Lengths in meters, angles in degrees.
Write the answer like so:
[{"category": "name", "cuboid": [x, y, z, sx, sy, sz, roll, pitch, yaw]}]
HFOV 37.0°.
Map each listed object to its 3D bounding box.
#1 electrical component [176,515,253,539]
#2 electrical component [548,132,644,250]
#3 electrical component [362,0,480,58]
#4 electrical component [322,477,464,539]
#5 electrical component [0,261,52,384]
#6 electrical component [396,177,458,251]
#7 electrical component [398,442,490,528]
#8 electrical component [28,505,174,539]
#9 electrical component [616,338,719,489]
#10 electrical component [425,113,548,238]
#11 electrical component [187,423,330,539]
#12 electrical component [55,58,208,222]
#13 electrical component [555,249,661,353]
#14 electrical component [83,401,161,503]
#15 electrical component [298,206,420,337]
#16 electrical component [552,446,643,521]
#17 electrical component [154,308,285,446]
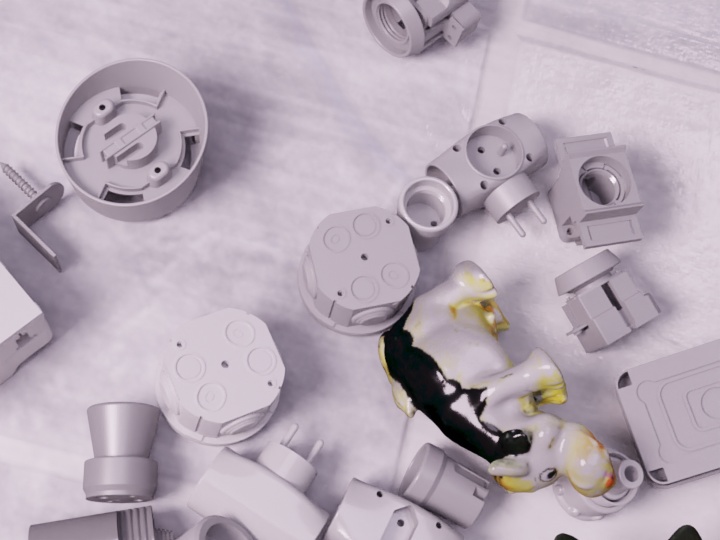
[{"category": "electrical component", "cuboid": [-0.070, 0.216, 0.623, 0.074, 0.052, 0.138, -41, 88, 24]}, {"category": "electrical component", "cuboid": [0.161, -0.050, 0.745, 0.042, 0.063, 0.081, -8, 71, -9]}, {"category": "electrical component", "cuboid": [0.040, -0.191, 0.783, 0.057, 0.058, 0.078, -38, 80, -21]}, {"category": "electrical component", "cuboid": [0.012, 0.179, 0.653, 0.077, 0.043, 0.079, 27, 69, 3]}, {"category": "electrical component", "cuboid": [-0.274, 0.008, 0.666, 0.089, 0.061, 0.150, -39, 80, -18]}, {"category": "electrical component", "cuboid": [0.043, -0.037, 0.734, 0.040, 0.046, 0.040, 2, 70, -7]}, {"category": "electrical component", "cuboid": [0.053, 0.136, 0.677, 0.046, 0.040, 0.040, 29, 69, -3]}, {"category": "electrical component", "cuboid": [-0.151, 0.166, 0.636, 0.081, 0.043, 0.043, -7, 71, -10]}, {"category": "electrical component", "cuboid": [0.228, 0.088, 0.688, 0.113, 0.057, 0.078, -20, 73, 11]}, {"category": "electrical component", "cuboid": [0.099, -0.059, 0.750, 0.077, 0.044, 0.079, -31, 77, -17]}, {"category": "electrical component", "cuboid": [-0.052, 0.132, 0.661, 0.077, 0.043, 0.079, 32, 69, 5]}, {"category": "electrical component", "cuboid": [-0.151, -0.083, 0.715, 0.099, 0.064, 0.099, 2, 70, -7]}, {"category": "electrical component", "cuboid": [0.164, 0.020, 0.731, 0.066, 0.048, 0.055, -28, 84, -16]}, {"category": "electrical component", "cuboid": [-0.145, 0.112, 0.656, 0.045, 0.045, 0.055, 1, 71, -7]}, {"category": "electrical component", "cuboid": [0.000, 0.000, 0.712, 0.080, 0.051, 0.080, 2, 70, -7]}, {"category": "electrical component", "cuboid": [0.154, 0.132, 0.677, 0.048, 0.062, 0.048, 6, 71, -18]}, {"category": "electrical component", "cuboid": [-0.087, 0.066, 0.673, 0.080, 0.051, 0.080, 5, 67, -12]}]
